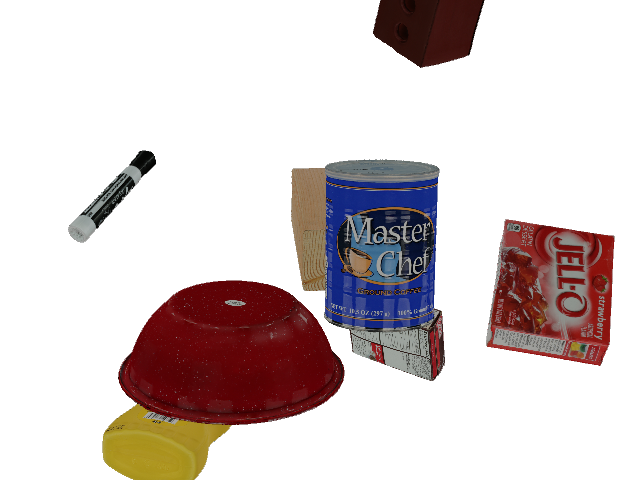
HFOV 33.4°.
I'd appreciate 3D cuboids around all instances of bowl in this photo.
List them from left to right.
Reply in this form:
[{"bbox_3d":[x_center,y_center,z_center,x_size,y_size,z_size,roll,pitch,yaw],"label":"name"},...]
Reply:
[{"bbox_3d":[-0.062,0.069,0.756,0.162,0.055,0.162,2,18,-1],"label":"bowl"}]

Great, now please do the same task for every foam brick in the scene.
[{"bbox_3d":[0.077,-0.167,0.729,0.051,0.078,0.053,-23,50,-35],"label":"foam brick"}]

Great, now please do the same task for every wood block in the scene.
[{"bbox_3d":[0.012,-0.020,1.446,0.090,0.090,0.206,-1,26,-6],"label":"wood block"}]

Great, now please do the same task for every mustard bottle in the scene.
[{"bbox_3d":[-0.138,0.174,1.074,0.096,0.058,0.191,7,20,12],"label":"mustard bottle"}]

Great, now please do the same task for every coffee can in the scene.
[{"bbox_3d":[0.054,0.002,0.968,0.103,0.140,0.103,0,11,0],"label":"coffee can"}]

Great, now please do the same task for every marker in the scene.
[{"bbox_3d":[-0.182,-0.042,0.947,0.020,0.020,0.121,0,38,31],"label":"marker"}]

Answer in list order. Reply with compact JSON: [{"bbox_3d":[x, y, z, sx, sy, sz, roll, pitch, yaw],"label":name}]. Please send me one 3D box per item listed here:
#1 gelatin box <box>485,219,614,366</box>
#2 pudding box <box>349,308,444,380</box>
[{"bbox_3d":[0.149,0.032,0.687,0.073,0.089,0.030,9,-37,8],"label":"gelatin box"},{"bbox_3d":[0.088,0.107,1.246,0.114,0.090,0.039,16,46,25],"label":"pudding box"}]
